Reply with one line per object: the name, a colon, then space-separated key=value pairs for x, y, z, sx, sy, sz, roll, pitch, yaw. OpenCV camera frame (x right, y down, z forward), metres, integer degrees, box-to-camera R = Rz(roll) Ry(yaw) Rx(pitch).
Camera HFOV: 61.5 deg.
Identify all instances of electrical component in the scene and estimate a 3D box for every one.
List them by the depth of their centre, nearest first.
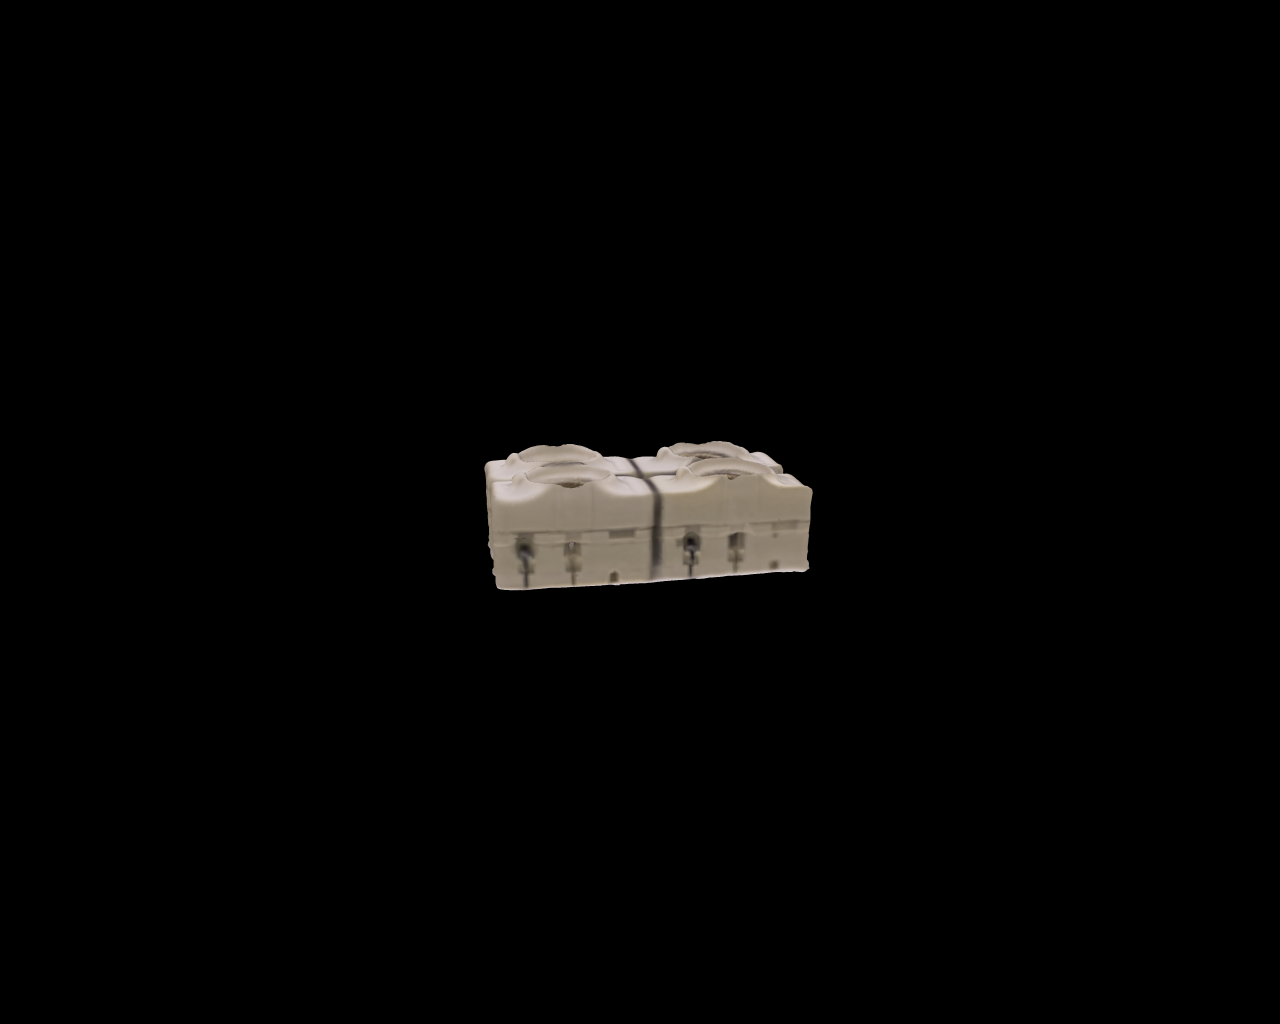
electrical component: x=0.001 y=-0.003 z=0.650 sx=0.186 sy=0.060 sz=0.105 roll=-3 pitch=16 yaw=-9
